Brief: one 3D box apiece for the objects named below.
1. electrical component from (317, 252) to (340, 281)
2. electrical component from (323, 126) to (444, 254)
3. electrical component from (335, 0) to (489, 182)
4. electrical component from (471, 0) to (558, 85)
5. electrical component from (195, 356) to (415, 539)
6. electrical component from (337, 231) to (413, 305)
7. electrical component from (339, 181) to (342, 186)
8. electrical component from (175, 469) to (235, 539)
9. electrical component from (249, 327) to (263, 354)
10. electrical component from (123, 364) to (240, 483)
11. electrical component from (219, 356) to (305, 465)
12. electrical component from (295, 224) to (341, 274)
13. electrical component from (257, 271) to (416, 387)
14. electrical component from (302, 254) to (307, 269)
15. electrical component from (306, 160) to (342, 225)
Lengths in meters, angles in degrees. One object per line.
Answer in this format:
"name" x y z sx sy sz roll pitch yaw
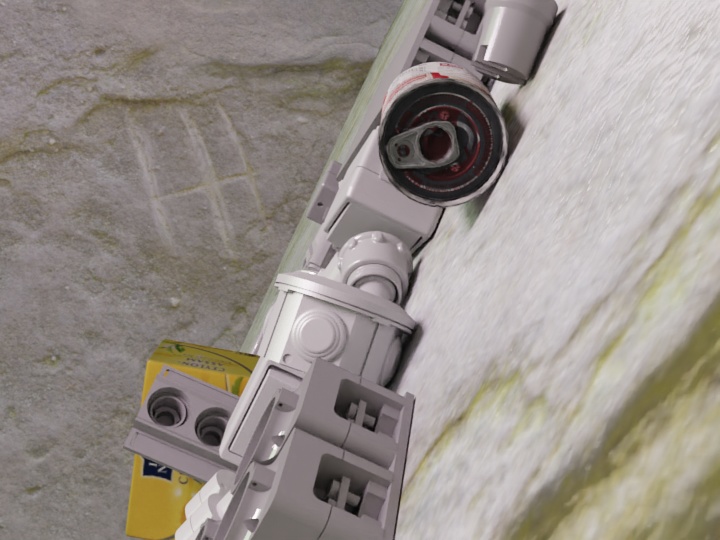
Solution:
"electrical component" 0.000 0.000 0.779 0.062 0.048 0.048 -55 8 16
"electrical component" 0.019 -0.045 0.708 0.061 0.062 0.096 -67 6 -19
"electrical component" 0.047 -0.128 0.809 0.105 0.060 0.186 -66 6 -17
"electrical component" 0.086 -0.133 0.607 0.040 0.040 0.046 166 124 -82
"electrical component" -0.047 0.143 0.513 0.186 0.060 0.105 -61 7 30
"electrical component" 0.009 0.009 0.667 0.062 0.048 0.048 -86 21 -55
"electrical component" 0.010 -0.068 0.922 0.055 0.055 0.047 -63 10 17
"electrical component" -0.090 0.180 0.771 0.073 0.052 0.138 -47 9 10
"electrical component" -0.077 0.085 1.030 0.045 0.055 0.045 -63 6 12
"electrical component" -0.122 0.140 0.877 0.063 0.121 0.078 119 174 -54
"electrical component" -0.052 0.101 0.720 0.096 0.062 0.061 -63 6 13
"electrical component" -0.023 0.001 0.907 0.057 0.058 0.078 -64 6 -22
"electrical component" -0.014 0.035 0.589 0.080 0.080 0.051 160 129 -81
"electrical component" -0.029 0.003 1.008 0.066 0.048 0.055 -63 14 16
"electrical component" -0.013 -0.049 0.977 0.047 0.066 0.076 -59 8 44
